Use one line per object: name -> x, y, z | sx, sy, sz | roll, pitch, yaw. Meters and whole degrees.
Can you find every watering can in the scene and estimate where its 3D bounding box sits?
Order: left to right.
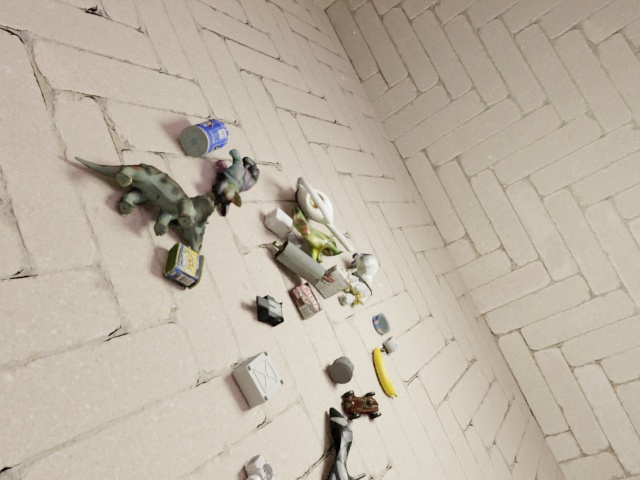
watering can -> 0.006, -0.101, 2.010 | 0.104, 0.344, 0.226 | -35, 14, -6

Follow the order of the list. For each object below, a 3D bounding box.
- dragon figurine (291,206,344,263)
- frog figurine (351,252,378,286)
dragon figurine -> -0.023, -0.028, 1.941 | 0.122, 0.243, 0.410 | -30, -2, 6
frog figurine -> 0.193, 0.140, 2.135 | 0.123, 0.163, 0.134 | -3, -32, -26
